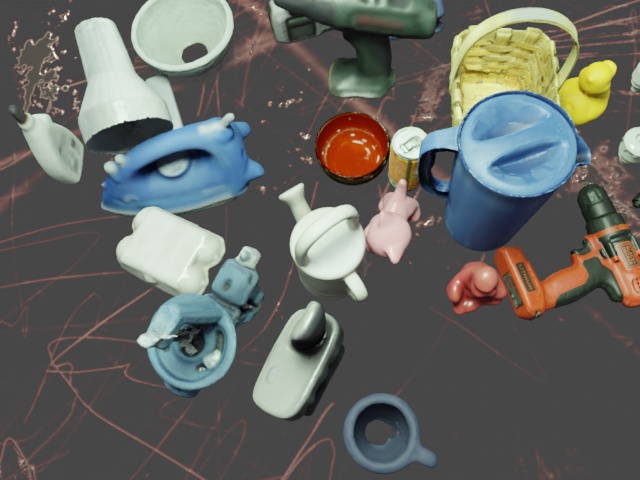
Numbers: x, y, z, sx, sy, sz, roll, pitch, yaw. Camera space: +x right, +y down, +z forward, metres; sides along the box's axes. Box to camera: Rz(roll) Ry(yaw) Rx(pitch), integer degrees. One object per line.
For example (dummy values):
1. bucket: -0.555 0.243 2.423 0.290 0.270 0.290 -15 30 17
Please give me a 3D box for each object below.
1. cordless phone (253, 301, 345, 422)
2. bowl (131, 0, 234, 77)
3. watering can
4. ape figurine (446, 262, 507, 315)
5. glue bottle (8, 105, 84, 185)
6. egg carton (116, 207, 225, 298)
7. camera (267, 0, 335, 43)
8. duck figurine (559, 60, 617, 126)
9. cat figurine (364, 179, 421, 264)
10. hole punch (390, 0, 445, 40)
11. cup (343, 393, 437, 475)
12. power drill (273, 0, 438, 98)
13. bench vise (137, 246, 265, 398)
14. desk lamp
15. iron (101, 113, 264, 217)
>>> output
1. cordless phone: -0.032 0.147 0.710 0.094 0.185 0.148 22 74 11
2. bowl: -0.219 -0.331 0.950 0.167 0.075 0.167 -1 71 4
3. watering can: 0.005 0.004 0.753 0.172 0.194 0.101 32 76 14
4. ape figurine: 0.215 0.061 0.773 0.077 0.092 0.076 18 73 10
5. glue bottle: -0.406 -0.150 0.846 0.037 0.173 0.078 -2 70 4
6. egg carton: -0.216 0.019 0.829 0.150 0.069 0.107 23 74 12
7. camera: -0.026 -0.422 0.955 0.143 0.101 0.137 -15 70 -1
8. duck figurine: 0.404 -0.229 0.866 0.104 0.086 0.077 -40 73 -10
9. cat figurine: 0.100 -0.023 0.797 0.067 0.118 0.128 16 73 10
10. hole punch: 0.150 -0.396 0.939 0.108 0.091 0.101 -7 70 1
11. cup: 0.088 0.248 0.715 0.117 0.095 0.092 25 74 12
12. power drill: 0.053 -0.300 0.850 0.229 0.208 0.075 1 71 5
13. bench vise: -0.156 0.089 0.721 0.121 0.220 0.207 11 72 8
14. desk lamp: -0.280 -0.202 0.835 0.118 0.214 0.203 -19 70 -3
15. iron: -0.221 -0.111 0.837 0.258 0.141 0.118 -19 70 -3
